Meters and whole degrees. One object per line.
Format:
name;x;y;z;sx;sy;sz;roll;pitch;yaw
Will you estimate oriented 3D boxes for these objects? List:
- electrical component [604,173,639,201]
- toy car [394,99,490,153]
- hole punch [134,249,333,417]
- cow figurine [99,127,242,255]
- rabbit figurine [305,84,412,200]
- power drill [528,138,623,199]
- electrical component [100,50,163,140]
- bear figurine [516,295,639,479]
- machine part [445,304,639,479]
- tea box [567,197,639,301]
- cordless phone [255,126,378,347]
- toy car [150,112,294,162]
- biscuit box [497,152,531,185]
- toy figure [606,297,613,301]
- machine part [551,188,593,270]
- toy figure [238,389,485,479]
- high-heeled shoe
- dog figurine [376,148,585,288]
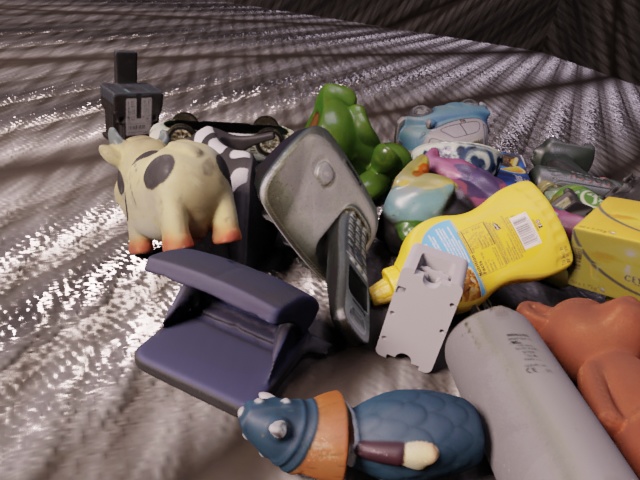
electrical component;0.462;-0.017;0.717;0.114;0.058;0.134;39;10;-37
toy car;0.203;-0.150;0.837;0.162;0.109;0.103;-14;41;-11
hole punch;-0.065;0.051;0.408;0.142;0.092;0.116;17;25;15
cow figurine;-0.150;-0.051;0.508;0.085;0.127;0.195;-5;3;-34
rabbit figurine;0.065;-0.125;0.750;0.170;0.121;0.159;20;23;-18
power drill;0.448;-0.092;0.891;0.232;0.085;0.207;10;36;1
electrical component;-0.256;-0.193;0.734;0.075;0.119;0.048;-12;37;-42
bear figurine;0.249;0.097;0.414;0.120;0.132;0.196;24;31;-15
machine part;0.145;0.125;0.365;0.079;0.079;0.243;7;30;-10
tea box;0.332;0.019;0.491;0.170;0.068;0.098;16;34;40
cordless phone;-0.001;-0.002;0.486;0.089;0.146;0.184;-25;34;17
toy car;-0.131;-0.140;0.746;0.202;0.056;0.074;0;28;-11
biscuit box;0.270;-0.073;0.788;0.059;0.062;0.203;15;28;5
toy figure;0.346;0.086;0.516;0.089;0.082;0.180;9;32;1
machine part;0.318;-0.005;0.685;0.039;0.084;0.139;36;28;-27
toy figure;0.025;0.124;0.341;0.154;0.064;0.058;3;67;-9
high-heeled shoe;-0.123;-0.051;0.602;0.145;0.086;0.249;-12;41;14
dog figurine;0.193;-0.016;0.613;0.219;0.108;0.191;25;30;17
